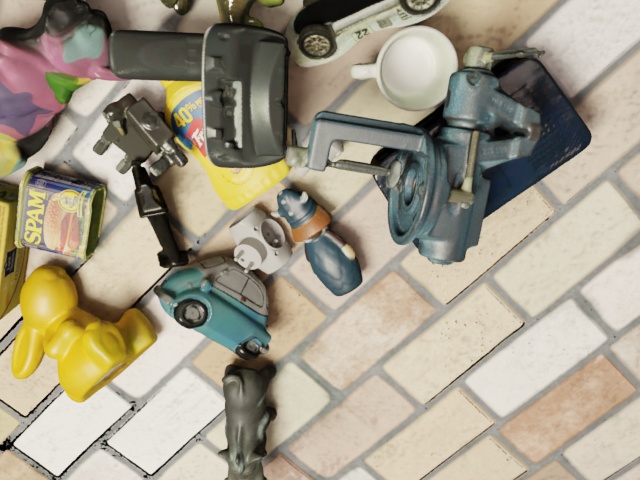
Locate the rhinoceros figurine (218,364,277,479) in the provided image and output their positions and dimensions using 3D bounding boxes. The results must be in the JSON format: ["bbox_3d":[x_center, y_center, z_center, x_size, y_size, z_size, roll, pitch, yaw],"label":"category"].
[{"bbox_3d":[-0.098,0.262,0.739,0.073,0.112,0.190,1,102,-2],"label":"rhinoceros figurine"}]

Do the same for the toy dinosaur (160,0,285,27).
[{"bbox_3d":[-0.087,-0.385,0.522,0.199,0.105,0.470,-8,117,-2],"label":"toy dinosaur"}]

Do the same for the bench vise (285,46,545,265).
[{"bbox_3d":[0.089,-0.090,0.533,0.241,0.129,0.223,7,112,-9],"label":"bench vise"}]

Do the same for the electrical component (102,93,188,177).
[{"bbox_3d":[-0.197,-0.118,0.609,0.045,0.078,0.102,-41,106,-11],"label":"electrical component"}]

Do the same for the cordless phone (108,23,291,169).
[{"bbox_3d":[-0.123,-0.147,0.553,0.184,0.089,0.146,1,106,-4],"label":"cordless phone"}]

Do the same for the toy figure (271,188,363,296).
[{"bbox_3d":[-0.003,-0.001,0.675,0.064,0.058,0.154,-31,101,4],"label":"toy figure"}]

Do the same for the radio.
[{"bbox_3d":[0.178,-0.100,0.631,0.229,0.073,0.131,-36,104,10],"label":"radio"}]

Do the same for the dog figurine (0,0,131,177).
[{"bbox_3d":[-0.301,-0.167,0.593,0.219,0.109,0.191,-13,140,-12],"label":"dog figurine"}]

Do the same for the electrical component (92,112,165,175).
[{"bbox_3d":[-0.229,-0.127,0.651,0.063,0.021,0.094,42,105,-12],"label":"electrical component"}]

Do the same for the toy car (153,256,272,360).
[{"bbox_3d":[-0.121,0.075,0.681,0.161,0.109,0.103,33,84,-19],"label":"toy car"}]

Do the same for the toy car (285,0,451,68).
[{"bbox_3d":[0.051,-0.241,0.551,0.202,0.073,0.056,-14,147,29],"label":"toy car"}]

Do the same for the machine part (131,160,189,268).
[{"bbox_3d":[-0.198,-0.024,0.657,0.039,0.084,0.138,-25,131,-19],"label":"machine part"}]

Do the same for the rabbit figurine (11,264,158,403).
[{"bbox_3d":[-0.326,0.115,0.705,0.162,0.122,0.173,-39,91,22],"label":"rabbit figurine"}]

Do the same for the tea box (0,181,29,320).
[{"bbox_3d":[-0.430,0.009,0.676,0.098,0.068,0.169,18,108,-6],"label":"tea box"}]
